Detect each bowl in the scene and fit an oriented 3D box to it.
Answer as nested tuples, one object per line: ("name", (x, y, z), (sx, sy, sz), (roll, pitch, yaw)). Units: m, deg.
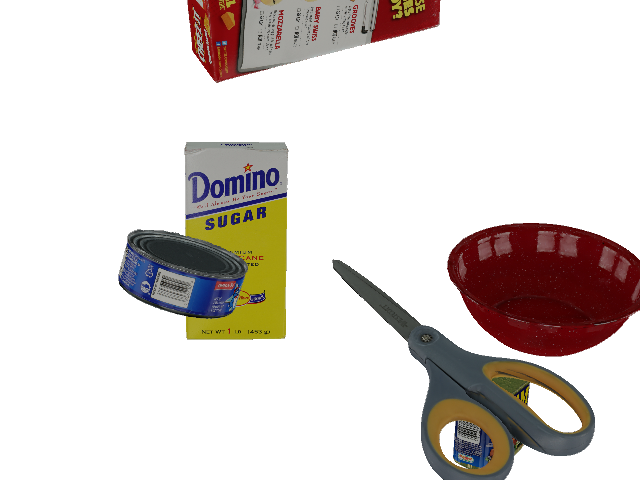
("bowl", (0.182, 0.046, 0.866), (0.162, 0.055, 0.162), (1, 29, -1))

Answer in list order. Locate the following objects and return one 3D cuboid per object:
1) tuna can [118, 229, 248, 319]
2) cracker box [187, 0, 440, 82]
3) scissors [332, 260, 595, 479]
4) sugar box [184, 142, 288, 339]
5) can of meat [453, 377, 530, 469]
("tuna can", (-0.096, 0.023, 0.739), (0.086, 0.034, 0.086), (17, 12, -4))
("cracker box", (-0.007, -0.239, 0.885), (0.213, 0.164, 0.072), (-18, 42, -18))
("scissors", (0.052, 0.071, 0.586), (0.202, 0.016, 0.096), (26, 48, 36))
("sugar box", (-0.076, 0.000, 0.965), (0.093, 0.176, 0.048), (-1, 15, -5))
("can of meat", (0.180, 0.186, 1.120), (0.058, 0.084, 0.101), (12, 18, 31))
